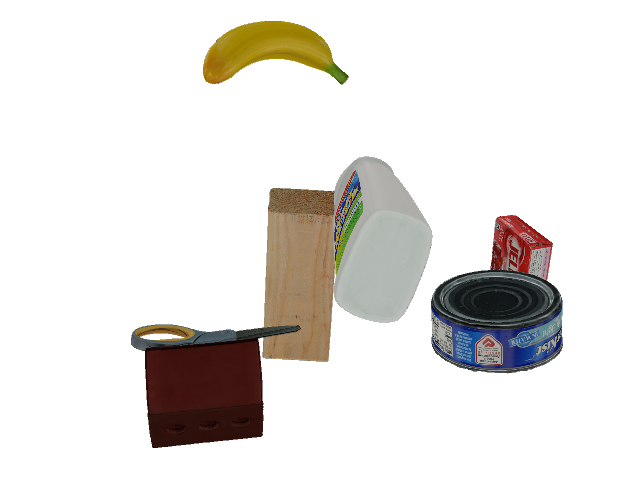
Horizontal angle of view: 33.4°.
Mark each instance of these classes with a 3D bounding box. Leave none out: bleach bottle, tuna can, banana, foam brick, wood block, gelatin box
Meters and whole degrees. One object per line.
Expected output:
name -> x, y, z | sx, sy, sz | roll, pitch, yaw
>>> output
bleach bottle -> 0.044, -0.016, 1.005 | 0.068, 0.103, 0.251 | 19, 15, -10
tuna can -> 0.115, 0.051, 0.696 | 0.086, 0.034, 0.086 | -4, 23, 1
banana -> -0.049, -0.186, 1.047 | 0.197, 0.070, 0.037 | -11, -34, -46
foam brick -> -0.078, 0.104, 0.724 | 0.078, 0.051, 0.053 | -5, -36, -7
wood block -> -0.027, 0.044, 1.393 | 0.090, 0.206, 0.091 | 3, 23, -2
gelatin box -> 0.217, 0.027, 1.167 | 0.030, 0.089, 0.073 | -10, 30, -20

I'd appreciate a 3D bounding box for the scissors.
scissors -> -0.107, 0.118, 1.182 | 0.201, 0.016, 0.096 | 3, 26, -18
